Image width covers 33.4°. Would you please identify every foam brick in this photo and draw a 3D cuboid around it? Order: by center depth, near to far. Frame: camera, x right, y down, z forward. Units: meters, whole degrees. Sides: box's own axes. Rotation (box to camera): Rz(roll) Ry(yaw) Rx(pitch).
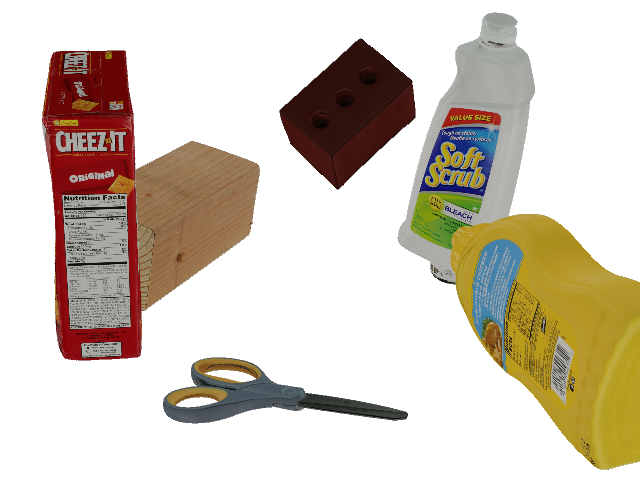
[{"bbox_3d":[0.019,-0.086,0.725,0.053,0.078,0.051,43,-9,20],"label":"foam brick"}]

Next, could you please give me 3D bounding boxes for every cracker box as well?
[{"bbox_3d":[-0.189,-0.032,0.887,0.072,0.214,0.164,-3,27,-11],"label":"cracker box"}]

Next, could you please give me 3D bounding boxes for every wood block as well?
[{"bbox_3d":[-0.152,-0.021,1.083,0.090,0.091,0.205,20,28,18],"label":"wood block"}]

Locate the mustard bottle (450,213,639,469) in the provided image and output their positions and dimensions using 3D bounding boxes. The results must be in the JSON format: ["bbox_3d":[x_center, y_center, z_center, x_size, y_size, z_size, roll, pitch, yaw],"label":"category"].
[{"bbox_3d":[0.127,0.039,0.615,0.058,0.096,0.192,-9,29,-20],"label":"mustard bottle"}]

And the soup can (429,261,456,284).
[{"bbox_3d":[0.154,-0.011,1.188,0.068,0.102,0.068,-4,31,2],"label":"soup can"}]

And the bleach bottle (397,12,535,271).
[{"bbox_3d":[0.138,-0.091,0.988,0.103,0.251,0.068,26,41,26],"label":"bleach bottle"}]

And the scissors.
[{"bbox_3d":[-0.040,0.127,0.815,0.202,0.016,0.096,12,29,43],"label":"scissors"}]
